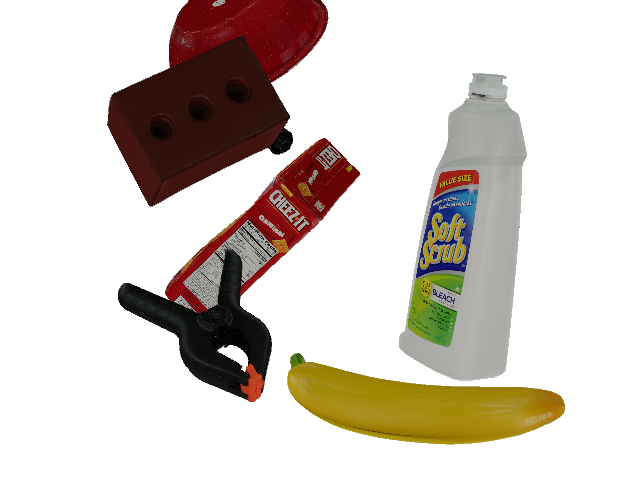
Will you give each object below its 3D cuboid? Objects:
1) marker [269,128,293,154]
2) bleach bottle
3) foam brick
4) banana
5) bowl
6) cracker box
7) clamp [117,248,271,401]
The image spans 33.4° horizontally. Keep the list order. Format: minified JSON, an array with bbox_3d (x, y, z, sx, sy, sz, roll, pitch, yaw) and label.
[{"bbox_3d":[-0.055,-0.096,0.770,0.020,0.020,0.121,0,32,-37],"label":"marker"},{"bbox_3d":[0.124,-0.015,0.903,0.068,0.251,0.103,-4,15,-29],"label":"bleach bottle"},{"bbox_3d":[-0.066,-0.062,0.558,0.078,0.053,0.051,-29,-3,-17],"label":"foam brick"},{"bbox_3d":[0.055,0.103,0.698,0.198,0.037,0.069,8,33,24],"label":"banana"},{"bbox_3d":[-0.077,-0.192,0.957,0.162,0.162,0.055,0,-44,35],"label":"bowl"},{"bbox_3d":[-0.067,-0.010,1.230,0.214,0.072,0.164,-43,4,27],"label":"cracker box"},{"bbox_3d":[-0.088,0.070,0.943,0.120,0.039,0.172,-30,53,-25],"label":"clamp"}]
